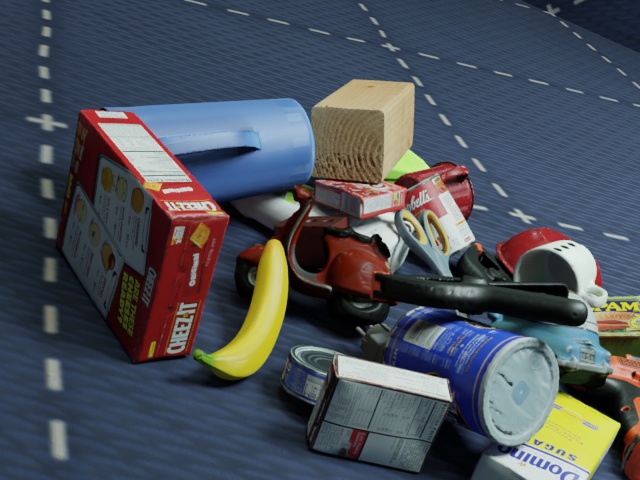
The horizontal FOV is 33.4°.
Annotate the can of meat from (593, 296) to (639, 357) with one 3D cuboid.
[{"bbox_3d":[0.350,0.113,1.279,0.102,0.057,0.084,-1,27,10],"label":"can of meat"}]

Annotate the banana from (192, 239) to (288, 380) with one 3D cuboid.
[{"bbox_3d":[-0.065,0.079,1.065,0.037,0.069,0.197,-4,32,24],"label":"banana"}]

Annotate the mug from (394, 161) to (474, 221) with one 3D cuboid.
[{"bbox_3d":[0.156,-0.062,1.450,0.081,0.117,0.093,-14,70,-41],"label":"mug"}]

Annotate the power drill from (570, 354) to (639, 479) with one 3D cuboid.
[{"bbox_3d":[0.374,0.197,1.161,0.184,0.057,0.187,12,24,-8],"label":"power drill"}]

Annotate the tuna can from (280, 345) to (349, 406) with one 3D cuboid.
[{"bbox_3d":[0.007,0.133,1.032,0.086,0.034,0.086,15,11,-3],"label":"tuna can"}]

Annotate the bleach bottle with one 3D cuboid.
[{"bbox_3d":[-0.015,-0.032,1.330,0.251,0.068,0.102,26,27,18],"label":"bleach bottle"}]

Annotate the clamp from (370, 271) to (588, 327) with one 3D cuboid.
[{"bbox_3d":[0.157,0.054,1.056,0.210,0.036,0.164,5,3,13],"label":"clamp"}]

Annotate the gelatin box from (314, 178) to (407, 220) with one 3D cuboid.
[{"bbox_3d":[0.047,-0.055,1.281,0.073,0.030,0.089,-14,25,-38],"label":"gelatin box"}]

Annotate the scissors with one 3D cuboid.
[{"bbox_3d":[0.134,0.037,1.257,0.096,0.016,0.202,25,39,-33],"label":"scissors"}]

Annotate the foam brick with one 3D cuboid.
[{"bbox_3d":[-0.008,0.002,1.247,0.078,0.051,0.052,0,15,25],"label":"foam brick"}]

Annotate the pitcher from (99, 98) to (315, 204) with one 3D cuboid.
[{"bbox_3d":[-0.129,-0.100,1.233,0.242,0.145,0.149,-10,42,-24],"label":"pitcher"}]

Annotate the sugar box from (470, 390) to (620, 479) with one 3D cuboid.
[{"bbox_3d":[0.224,0.208,1.046,0.093,0.048,0.175,28,26,20],"label":"sugar box"}]

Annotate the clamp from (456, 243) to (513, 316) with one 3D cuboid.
[{"bbox_3d":[0.209,0.056,1.333,0.120,0.039,0.171,20,21,-31],"label":"clamp"}]

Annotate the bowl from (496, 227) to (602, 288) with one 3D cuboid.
[{"bbox_3d":[0.312,0.032,1.399,0.162,0.055,0.162,27,21,-12],"label":"bowl"}]

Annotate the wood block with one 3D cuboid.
[{"bbox_3d":[0.058,-0.143,1.356,0.091,0.090,0.205,6,19,14],"label":"wood block"}]

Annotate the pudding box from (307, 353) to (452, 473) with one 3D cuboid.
[{"bbox_3d":[0.053,0.159,0.974,0.113,0.090,0.039,13,27,-11],"label":"pudding box"}]

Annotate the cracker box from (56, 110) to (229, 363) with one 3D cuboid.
[{"bbox_3d":[-0.181,-0.009,1.054,0.071,0.164,0.214,-5,35,-36],"label":"cracker box"}]

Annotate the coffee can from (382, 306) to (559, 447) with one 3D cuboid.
[{"bbox_3d":[0.143,0.128,1.029,0.102,0.103,0.141,-2,11,-37],"label":"coffee can"}]

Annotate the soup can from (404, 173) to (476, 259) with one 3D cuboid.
[{"bbox_3d":[0.147,-0.025,1.370,0.068,0.069,0.102,-27,87,-56],"label":"soup can"}]
